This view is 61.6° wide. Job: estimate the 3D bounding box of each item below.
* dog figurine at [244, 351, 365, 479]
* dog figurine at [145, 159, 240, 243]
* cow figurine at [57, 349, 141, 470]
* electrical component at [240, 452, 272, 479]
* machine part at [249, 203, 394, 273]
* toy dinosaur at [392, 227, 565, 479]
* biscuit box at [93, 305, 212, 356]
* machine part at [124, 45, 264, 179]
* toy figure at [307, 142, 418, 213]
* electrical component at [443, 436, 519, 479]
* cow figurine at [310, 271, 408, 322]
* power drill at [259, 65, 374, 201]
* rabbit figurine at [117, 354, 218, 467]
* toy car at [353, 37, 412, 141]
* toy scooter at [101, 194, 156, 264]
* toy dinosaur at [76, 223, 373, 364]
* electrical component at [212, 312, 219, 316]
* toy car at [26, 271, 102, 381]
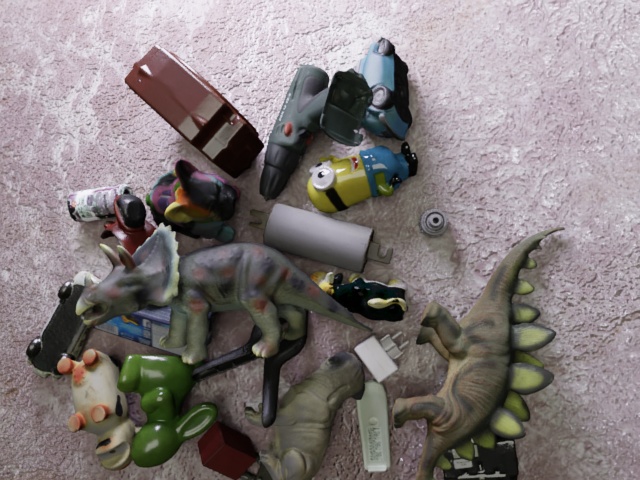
[{"bbox_3d":[0.003,0.284,0.837,0.191,0.121,0.172,-26,85,4],"label":"dog figurine"},{"bbox_3d":[-0.210,-0.065,0.840,0.192,0.219,0.108,12,85,8],"label":"dog figurine"},{"bbox_3d":[-0.358,0.286,0.899,0.085,0.127,0.195,-25,69,5],"label":"cow figurine"},{"bbox_3d":[-0.083,0.390,0.892,0.094,0.021,0.063,20,90,8],"label":"electrical component"},{"bbox_3d":[-0.002,-0.003,0.877,0.243,0.079,0.079,16,89,8],"label":"machine part"},{"bbox_3d":[0.241,0.172,0.810,0.199,0.105,0.471,19,79,13],"label":"toy dinosaur"},{"bbox_3d":[-0.282,0.135,0.895,0.203,0.063,0.059,13,114,17],"label":"biscuit box"},{"bbox_3d":[-0.191,-0.200,0.852,0.201,0.201,0.087,41,91,9],"label":"machine part"},{"bbox_3d":[0.067,-0.099,0.870,0.180,0.082,0.089,-14,109,1],"label":"toy figure"},{"bbox_3d":[0.245,0.343,0.830,0.115,0.058,0.134,-5,85,6],"label":"electrical component"},{"bbox_3d":[0.056,0.090,0.852,0.167,0.098,0.068,9,94,8],"label":"cow figurine"},{"bbox_3d":[-0.012,-0.171,0.840,0.086,0.207,0.232,20,81,-24],"label":"power drill"},{"bbox_3d":[-0.250,0.279,0.878,0.159,0.121,0.170,6,72,-13],"label":"rabbit figurine"},{"bbox_3d":[0.086,-0.237,0.868,0.103,0.109,0.161,-8,76,27],"label":"toy car"},{"bbox_3d":[-0.317,0.014,0.903,0.135,0.075,0.183,-1,108,46],"label":"toy scooter"},{"bbox_3d":[-0.124,0.067,0.777,0.405,0.131,0.192,-5,101,-16],"label":"toy dinosaur"},{"bbox_3d":[-0.213,0.101,0.919,0.102,0.045,0.078,39,121,11],"label":"electrical component"},{"bbox_3d":[-0.441,0.151,0.942,0.073,0.056,0.201,30,92,3],"label":"toy car"}]
